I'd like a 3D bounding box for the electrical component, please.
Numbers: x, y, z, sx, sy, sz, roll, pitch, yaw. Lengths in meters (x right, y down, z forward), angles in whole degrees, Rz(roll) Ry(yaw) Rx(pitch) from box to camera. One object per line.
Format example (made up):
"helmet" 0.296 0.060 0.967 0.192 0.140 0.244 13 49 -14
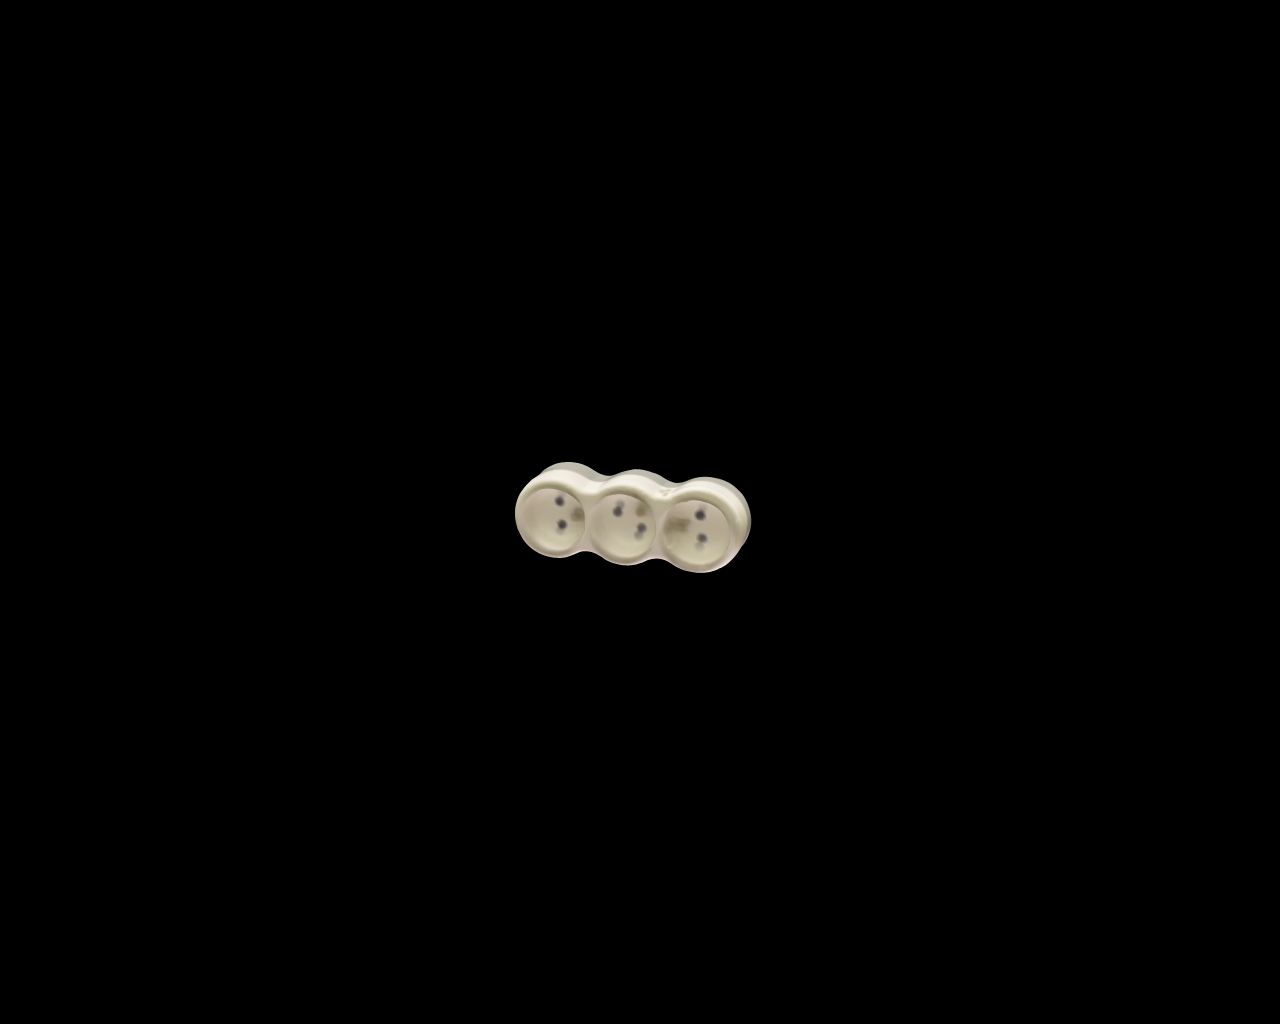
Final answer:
"electrical component" 0.001 -0.003 0.650 0.138 0.052 0.074 6 20 16
